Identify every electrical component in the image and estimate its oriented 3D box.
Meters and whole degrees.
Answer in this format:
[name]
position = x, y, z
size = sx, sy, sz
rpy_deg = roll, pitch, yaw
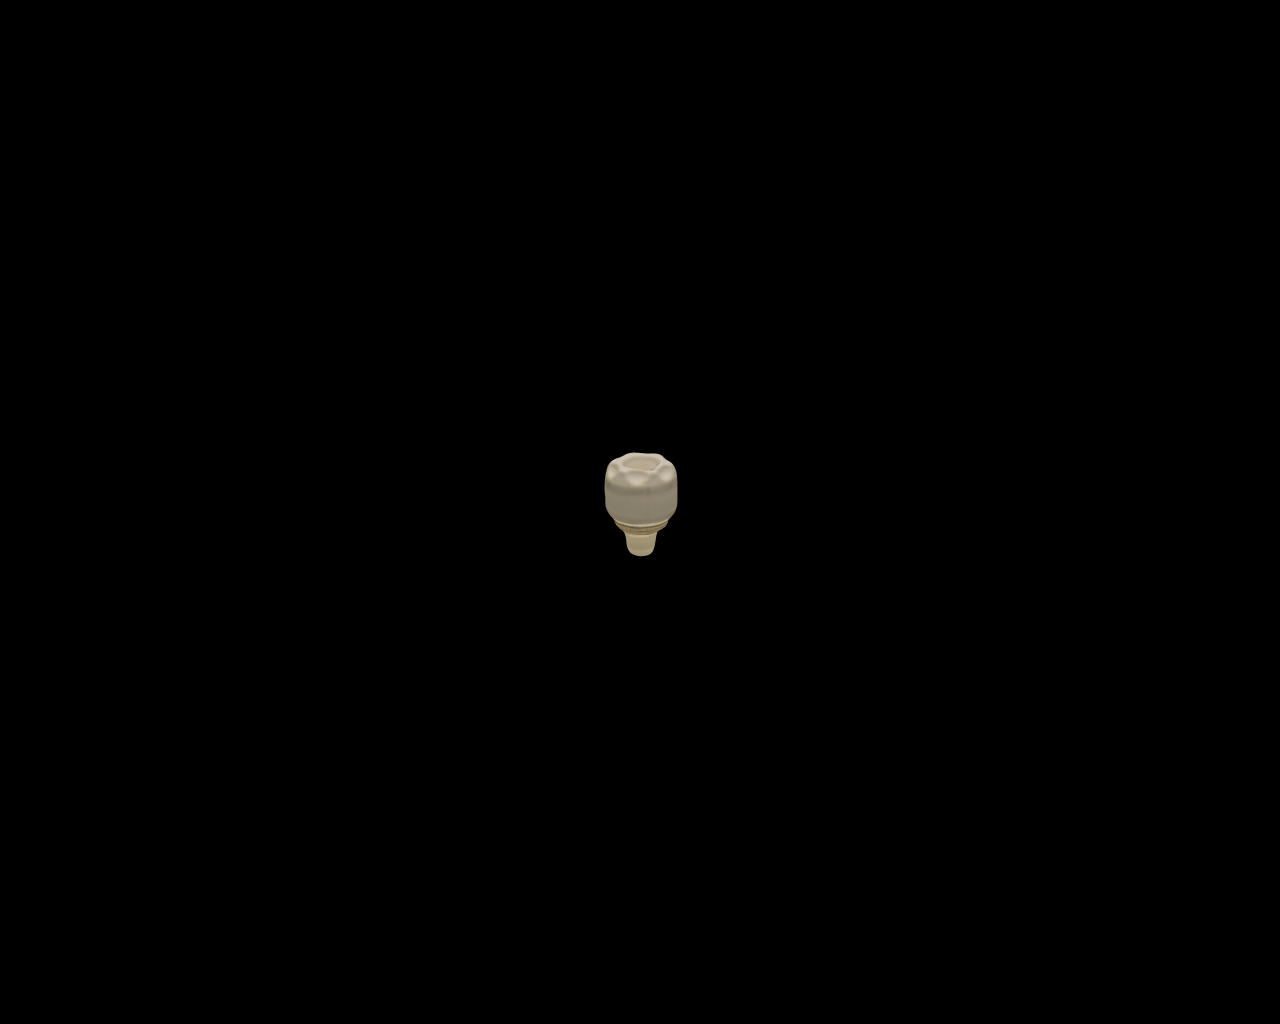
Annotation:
[electrical component]
position = 0.001, -0.003, 0.650
size = 0.043, 0.062, 0.043
rpy_deg = 0, 23, 0
